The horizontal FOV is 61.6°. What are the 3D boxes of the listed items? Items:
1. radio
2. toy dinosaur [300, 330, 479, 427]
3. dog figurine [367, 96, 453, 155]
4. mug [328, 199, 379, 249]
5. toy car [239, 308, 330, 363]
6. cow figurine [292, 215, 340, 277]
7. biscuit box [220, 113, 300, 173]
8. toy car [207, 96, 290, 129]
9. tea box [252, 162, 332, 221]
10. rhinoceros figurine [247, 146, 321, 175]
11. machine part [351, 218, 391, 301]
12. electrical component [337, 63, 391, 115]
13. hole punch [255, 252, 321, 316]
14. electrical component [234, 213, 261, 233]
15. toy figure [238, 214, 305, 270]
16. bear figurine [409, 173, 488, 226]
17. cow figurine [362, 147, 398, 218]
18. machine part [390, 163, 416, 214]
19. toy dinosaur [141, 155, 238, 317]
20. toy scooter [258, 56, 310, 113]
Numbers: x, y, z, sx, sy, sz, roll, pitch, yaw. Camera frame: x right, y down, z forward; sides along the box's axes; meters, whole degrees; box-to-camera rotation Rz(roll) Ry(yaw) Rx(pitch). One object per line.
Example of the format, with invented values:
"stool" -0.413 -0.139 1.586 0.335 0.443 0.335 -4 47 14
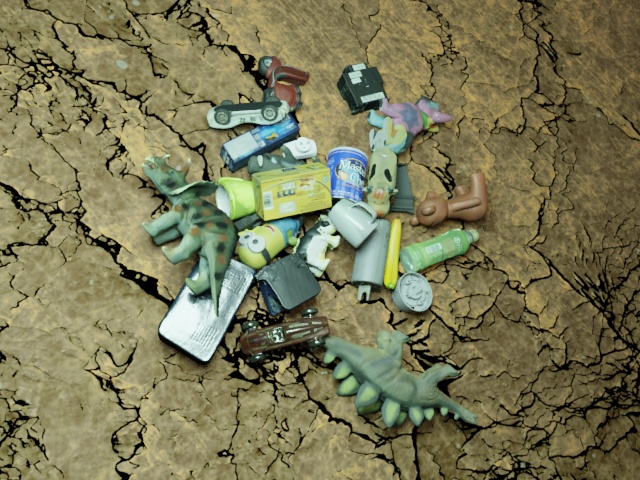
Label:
"radio" -0.246 0.141 1.171 0.131 0.073 0.229 29 65 -5
"toy dinosaur" 0.141 0.302 1.220 0.472 0.105 0.198 30 70 6
"dog figurine" 0.249 -0.302 1.449 0.219 0.108 0.191 2 71 -19
"mug" 0.077 -0.049 1.248 0.107 0.109 0.081 40 52 5
"toy car" -0.079 0.209 1.186 0.202 0.053 0.089 -13 70 0
"cow figurine" -0.003 -0.004 1.297 0.098 0.068 0.167 25 66 -2
"biscuit box" -0.147 -0.243 1.331 0.203 0.063 0.059 -32 83 -24
"toy car" -0.174 -0.308 1.308 0.202 0.056 0.073 -3 35 5
"tea box" -0.063 -0.113 1.227 0.170 0.068 0.098 -12 115 -22
"rhinoceros figurine" -0.081 -0.164 1.299 0.190 0.073 0.112 12 45 -15
"machine part" 0.127 0.033 1.316 0.079 0.079 0.243 17 68 -11
"electrical component" 0.115 -0.418 1.470 0.115 0.058 0.134 -16 78 -23
"hole punch" -0.077 0.101 1.217 0.142 0.092 0.116 -26 82 -30
"electrical component" -0.177 -0.029 1.249 0.094 0.063 0.021 -31 71 -22
"toy figure" -0.111 -0.002 1.247 0.180 0.082 0.089 -37 118 -38
"bear figurine" 0.332 -0.099 1.404 0.196 0.120 0.132 -1 69 -12
"cow figurine" 0.154 -0.142 1.325 0.086 0.127 0.195 5 64 10
"machine part" 0.210 -0.138 1.419 0.084 0.039 0.139 3 73 -11
"toy dinosaur" -0.249 -0.020 1.138 0.192 0.131 0.405 -39 62 -12
"toy scooter" -0.086 -0.397 1.394 0.135 0.075 0.184 -1 69 -18
